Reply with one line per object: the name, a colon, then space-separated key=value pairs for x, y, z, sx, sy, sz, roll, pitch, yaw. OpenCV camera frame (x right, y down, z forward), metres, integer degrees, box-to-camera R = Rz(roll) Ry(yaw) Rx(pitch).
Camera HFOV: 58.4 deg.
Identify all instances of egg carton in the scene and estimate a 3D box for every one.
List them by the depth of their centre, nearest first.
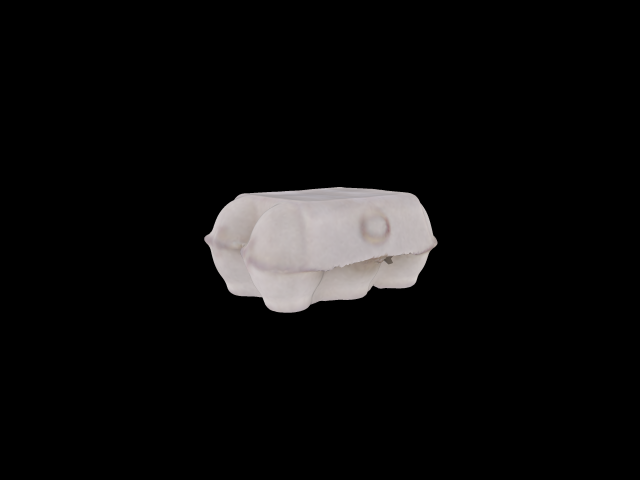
egg carton: x=0.004 y=0.001 z=0.400 sx=0.151 sy=0.069 sz=0.107 roll=-8 pitch=13 yaw=-39
